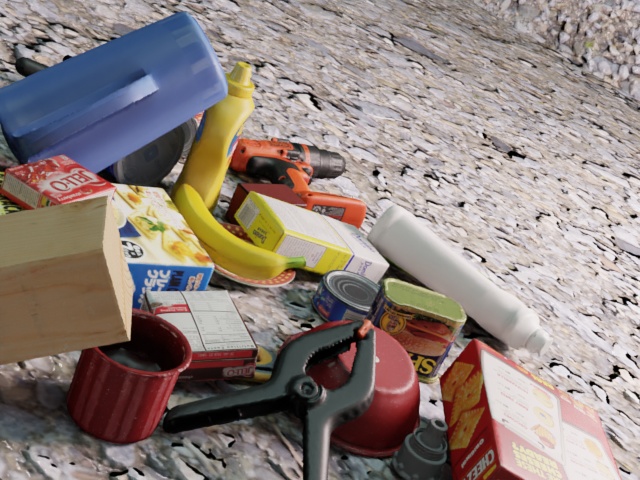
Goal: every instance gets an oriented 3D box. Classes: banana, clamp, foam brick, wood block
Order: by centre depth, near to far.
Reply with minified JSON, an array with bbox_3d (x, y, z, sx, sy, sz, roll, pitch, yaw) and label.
[{"bbox_3d":[-0.260,0.041,0.843,0.206,0.090,0.091,-11,30,-2],"label":"wood block"},{"bbox_3d":[-0.024,0.139,0.942,0.165,0.036,0.209,27,51,14],"label":"clamp"},{"bbox_3d":[-0.109,-0.004,1.179,0.198,0.037,0.069,33,32,29],"label":"banana"},{"bbox_3d":[-0.066,-0.036,1.317,0.078,0.053,0.051,0,33,-42],"label":"foam brick"},{"bbox_3d":[-0.327,-0.205,1.445,0.172,0.039,0.120,34,27,22],"label":"clamp"}]

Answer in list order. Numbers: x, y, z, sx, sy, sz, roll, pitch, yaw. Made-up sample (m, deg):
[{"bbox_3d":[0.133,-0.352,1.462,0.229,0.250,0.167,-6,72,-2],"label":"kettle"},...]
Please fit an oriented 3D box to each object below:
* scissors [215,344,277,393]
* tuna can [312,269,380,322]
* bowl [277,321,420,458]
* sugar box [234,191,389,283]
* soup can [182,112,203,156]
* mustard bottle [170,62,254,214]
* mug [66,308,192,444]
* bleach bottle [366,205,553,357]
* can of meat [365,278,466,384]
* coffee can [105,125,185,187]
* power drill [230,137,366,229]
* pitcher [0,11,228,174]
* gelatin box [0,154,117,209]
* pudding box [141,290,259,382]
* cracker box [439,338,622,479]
[{"bbox_3d":[-0.019,0.133,1.064,0.201,0.016,0.096,6,30,-34],"label":"scissors"},{"bbox_3d":[0.036,0.070,1.216,0.086,0.034,0.086,19,25,-10],"label":"tuna can"},{"bbox_3d":[0.040,0.131,1.039,0.162,0.055,0.162,22,34,-15],"label":"bowl"},{"bbox_3d":[-0.008,0.002,1.266,0.175,0.048,0.093,21,20,-41],"label":"sugar box"},{"bbox_3d":[-0.165,-0.155,1.452,0.068,0.069,0.102,32,26,18],"label":"soup can"},{"bbox_3d":[-0.123,-0.124,1.276,0.058,0.192,0.096,21,25,-5],"label":"mustard bottle"},{"bbox_3d":[-0.161,0.111,0.904,0.093,0.082,0.117,24,25,2],"label":"mug"},{"bbox_3d":[0.176,0.057,1.314,0.251,0.068,0.102,38,5,26],"label":"bleach bottle"},{"bbox_3d":[0.097,0.097,1.154,0.102,0.084,0.057,18,25,-13],"label":"can of meat"},{"bbox_3d":[-0.248,-0.140,1.306,0.140,0.103,0.102,38,28,29],"label":"coffee can"},{"bbox_3d":[-0.014,-0.075,1.439,0.184,0.057,0.188,2,29,-32],"label":"power drill"},{"bbox_3d":[-0.226,-0.151,1.165,0.242,0.145,0.149,-28,57,-8],"label":"pitcher"},{"bbox_3d":[-0.255,-0.050,1.045,0.073,0.030,0.089,30,25,18],"label":"gelatin box"},{"bbox_3d":[-0.117,0.090,1.015,0.089,0.039,0.113,1,29,-22],"label":"pudding box"},{"bbox_3d":[0.202,0.208,1.015,0.164,0.072,0.213,31,23,-12],"label":"cracker box"}]
